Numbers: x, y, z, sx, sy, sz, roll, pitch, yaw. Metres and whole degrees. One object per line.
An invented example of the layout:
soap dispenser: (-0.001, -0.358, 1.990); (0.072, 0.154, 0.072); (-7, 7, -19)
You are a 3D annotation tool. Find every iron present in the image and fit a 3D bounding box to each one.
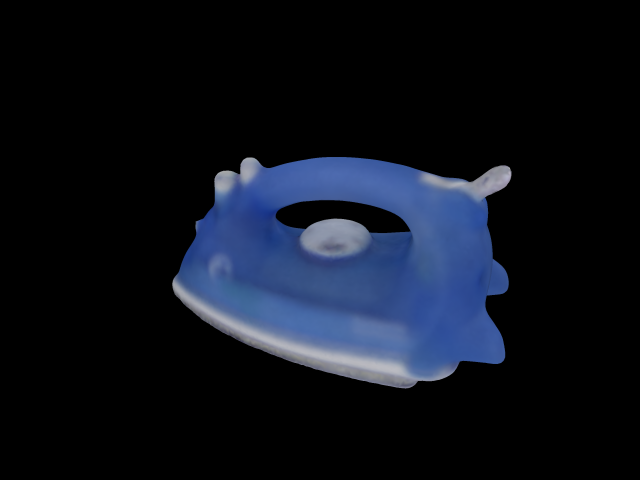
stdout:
iron: (0.004, 0.001, 0.400); (0.257, 0.141, 0.119); (8, 32, 14)
